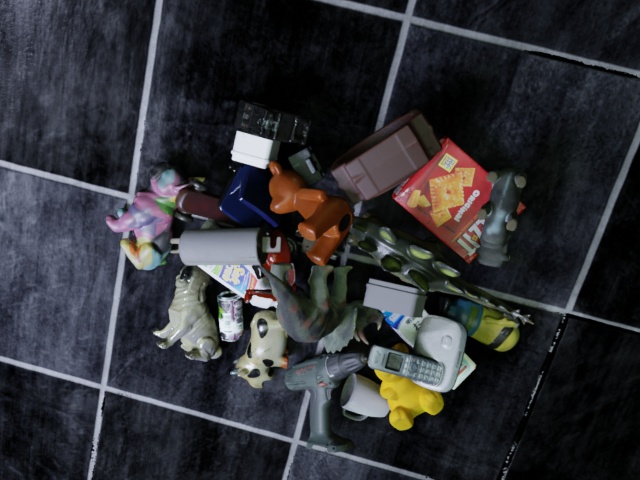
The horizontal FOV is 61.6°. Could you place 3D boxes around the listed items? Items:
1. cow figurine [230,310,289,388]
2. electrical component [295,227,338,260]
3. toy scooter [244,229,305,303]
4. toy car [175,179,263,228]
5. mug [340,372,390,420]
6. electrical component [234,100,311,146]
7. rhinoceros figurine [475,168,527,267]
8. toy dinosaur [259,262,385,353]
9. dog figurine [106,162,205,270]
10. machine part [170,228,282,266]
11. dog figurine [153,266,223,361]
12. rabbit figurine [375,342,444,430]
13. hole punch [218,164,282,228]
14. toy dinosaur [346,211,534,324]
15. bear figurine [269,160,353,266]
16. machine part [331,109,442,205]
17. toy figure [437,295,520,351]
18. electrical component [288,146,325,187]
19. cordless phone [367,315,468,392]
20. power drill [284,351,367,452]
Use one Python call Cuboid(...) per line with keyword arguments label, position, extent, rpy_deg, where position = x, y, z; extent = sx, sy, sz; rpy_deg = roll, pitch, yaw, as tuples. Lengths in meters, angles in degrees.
Cuboid(label="cow figurine", position=(-0.133, 0.252, 1.229), extent=(0.127, 0.085, 0.194), rpy_deg=(9, 108, -2))
Cuboid(label="electrical component", position=(-0.004, -0.003, 1.170), extent=(0.102, 0.045, 0.078), rpy_deg=(14, 134, 5))
Cuboid(label="toy scooter", position=(-0.106, 0.072, 1.146), extent=(0.135, 0.075, 0.183), rpy_deg=(-10, 89, -26))
Cuboid(label="toy car", position=(-0.210, -0.065, 1.135), extent=(0.202, 0.053, 0.089), rpy_deg=(15, 102, -38))
Cuboid(label="mug", position=(0.106, 0.372, 1.236), extent=(0.107, 0.081, 0.109), rpy_deg=(22, 103, -8))
Cuboid(label="electrical component", position=(-0.101, -0.236, 1.072), extent=(0.115, 0.134, 0.058), rpy_deg=(6, 108, -40))
Cuboid(label="rhinoceros figurine", position=(0.338, -0.044, 1.017), extent=(0.073, 0.112, 0.190), rpy_deg=(12, 93, 18))
Cuboid(label="toy dinosaur", position=(-0.012, 0.142, 1.080), extent=(0.131, 0.404, 0.192), rpy_deg=(-4, 85, 34))
Cuboid(label="dog figurine", position=(-0.336, -0.058, 1.162), extent=(0.219, 0.108, 0.191), rpy_deg=(-29, 99, 10))
Cuboid(label="machine part", position=(-0.195, 0.015, 1.096), extent=(0.243, 0.079, 0.079), rpy_deg=(0, 105, 13))
Cuboid(label="dog figurine", position=(-0.269, 0.164, 1.223), extent=(0.172, 0.121, 0.190), rpy_deg=(28, 89, -36))
Cuboid(label="rabbit figurine", position=(0.176, 0.294, 1.167), extent=(0.122, 0.162, 0.173), rpy_deg=(-29, 122, 14))
Cuboid(label="hole punch", position=(-0.129, -0.088, 1.097), extent=(0.142, 0.092, 0.116), rpy_deg=(36, 64, -31))
Cuboid(label="toy dinosaur", position=(0.195, 0.046, 1.074), extent=(0.472, 0.198, 0.105), rpy_deg=(24, 100, 2))
Cuboid(label="bear figurine", position=(-0.040, -0.060, 1.018), extent=(0.196, 0.132, 0.120), rpy_deg=(27, 152, 26))
Cuboid(label="machine part", position=(0.126, -0.159, 1.029), extent=(0.201, 0.201, 0.087), rpy_deg=(-31, 101, 13))
Cuboid(label="toy figure", position=(0.340, 0.177, 1.157), extent=(0.180, 0.082, 0.089), rpy_deg=(17, 114, -2))
Cuboid(label="electrical component", position=(-0.027, -0.146, 1.094), extent=(0.048, 0.119, 0.074), rpy_deg=(-26, 103, 12))
Cuboid(label="cordless phone", position=(0.193, 0.215, 1.083), extent=(0.184, 0.089, 0.146), rpy_deg=(16, 87, -7))
Cuboid(label="power drill", position=(0.020, 0.352, 1.177), extent=(0.232, 0.086, 0.207), rpy_deg=(-14, 84, 40))
